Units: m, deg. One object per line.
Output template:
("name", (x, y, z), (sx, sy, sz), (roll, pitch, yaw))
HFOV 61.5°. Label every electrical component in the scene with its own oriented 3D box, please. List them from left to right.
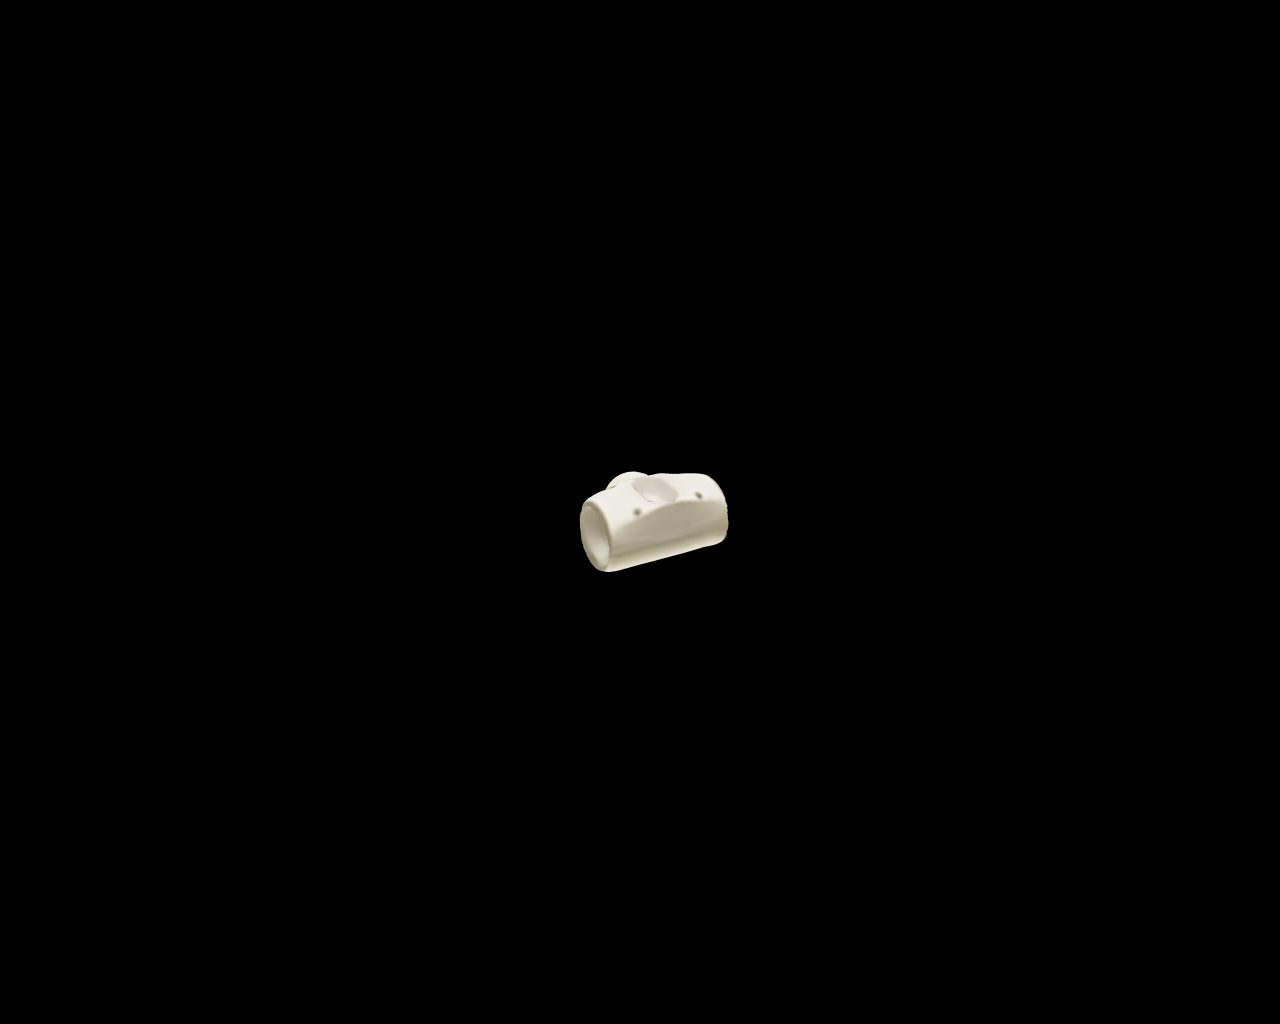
("electrical component", (0.001, -0.003, 0.650), (0.077, 0.043, 0.079), (-13, 32, -22))
